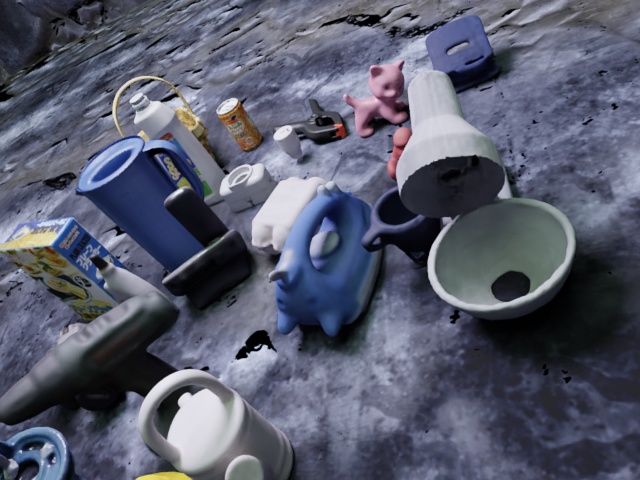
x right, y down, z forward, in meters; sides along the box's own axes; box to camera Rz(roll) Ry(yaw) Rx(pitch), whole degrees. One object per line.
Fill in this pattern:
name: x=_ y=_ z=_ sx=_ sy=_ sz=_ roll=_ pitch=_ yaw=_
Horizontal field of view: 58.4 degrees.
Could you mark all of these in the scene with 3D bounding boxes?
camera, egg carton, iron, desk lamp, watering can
camera: x=-0.375 y=0.206 z=0.899 sx=0.143 sy=0.101 sz=0.136 roll=-38 pitch=38 yaw=-4
egg carton: x=-0.042 y=-0.040 z=0.940 sx=0.107 sy=0.070 sz=0.150 roll=5 pitch=53 yaw=40
iron: x=0.007 y=0.003 z=0.800 sx=0.118 sy=0.142 sz=0.258 roll=-4 pitch=47 yaw=33
desk lamp: x=0.169 y=-0.094 z=0.725 sx=0.117 sy=0.214 sz=0.203 roll=-18 pitch=41 yaw=21
watering can: x=-0.112 y=0.213 z=0.623 sx=0.172 sy=0.195 sz=0.101 roll=1 pitch=50 yaw=37

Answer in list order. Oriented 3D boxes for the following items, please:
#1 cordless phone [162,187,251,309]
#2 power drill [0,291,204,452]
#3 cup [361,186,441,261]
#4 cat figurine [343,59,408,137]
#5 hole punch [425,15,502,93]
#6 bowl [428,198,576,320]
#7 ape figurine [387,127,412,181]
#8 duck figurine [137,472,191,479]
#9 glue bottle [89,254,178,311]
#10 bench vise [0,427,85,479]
cordless phone: x=-0.210 y=0.007 z=0.919 sx=0.147 sy=0.186 sz=0.094 roll=-39 pitch=38 yaw=-5
power drill: x=-0.256 y=0.187 z=0.745 sx=0.230 sy=0.209 sz=0.075 roll=-48 pitch=40 yaw=-16
cup: x=0.116 y=-0.007 z=0.769 sx=0.118 sy=0.095 sz=0.091 roll=-40 pitch=38 yaw=-7
cat figurine: x=0.104 y=-0.264 z=1.030 sx=0.127 sy=0.118 sz=0.067 roll=-21 pitch=40 yaw=17
hole punch: x=0.251 y=-0.329 z=1.012 sx=0.108 sy=0.091 sz=0.101 roll=-21 pitch=40 yaw=17
bowl: x=0.216 y=0.033 z=0.671 sx=0.167 sy=0.075 sz=0.167 roll=-20 pitch=40 yaw=18
ape figurine: x=0.138 y=-0.133 z=0.888 sx=0.077 sy=0.092 sz=0.076 roll=-6 pitch=47 yaw=32
duck figurine: x=-0.184 y=0.303 z=0.670 sx=0.104 sy=0.086 sz=0.077 roll=19 pitch=63 yaw=46
glue bottle: x=-0.310 y=0.079 z=0.926 sx=0.078 sy=0.174 sz=0.037 roll=-11 pitch=44 yaw=27
bench vise: x=-0.419 y=0.298 z=0.738 sx=0.207 sy=0.220 sz=0.121 roll=-15 pitch=42 yaw=23
